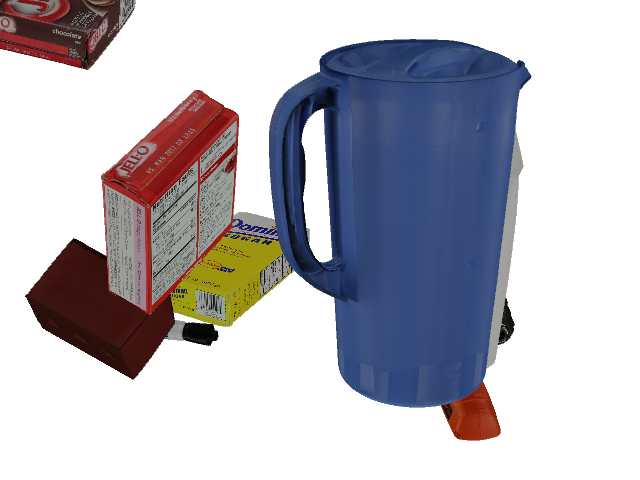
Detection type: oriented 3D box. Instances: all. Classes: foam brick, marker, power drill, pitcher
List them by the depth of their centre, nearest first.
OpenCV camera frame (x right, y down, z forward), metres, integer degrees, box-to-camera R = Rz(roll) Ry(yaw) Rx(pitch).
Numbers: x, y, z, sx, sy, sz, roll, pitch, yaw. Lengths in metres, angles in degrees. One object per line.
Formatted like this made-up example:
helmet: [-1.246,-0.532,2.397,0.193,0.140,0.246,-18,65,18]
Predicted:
foam brick: [-0.143,0.046,0.704,0.078,0.051,0.053,26,-27,15]
pitcher: [0.056,-0.011,0.733,0.149,0.243,0.144,7,22,17]
marker: [-0.145,0.074,0.920,0.121,0.020,0.020,6,2,17]
power drill: [0.167,0.118,1.149,0.057,0.188,0.184,-2,24,-4]

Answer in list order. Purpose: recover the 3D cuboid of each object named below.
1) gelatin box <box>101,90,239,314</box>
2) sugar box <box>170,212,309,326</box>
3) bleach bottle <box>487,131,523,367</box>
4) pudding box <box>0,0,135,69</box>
gelatin box: [-0.073,-0.018,0.522,0.030,0.089,0.073,28,53,15]
sugar box: [-0.091,0.026,1.128,0.093,0.048,0.176,14,31,22]
bleach bottle: [0.126,-0.012,0.965,0.103,0.251,0.067,19,21,39]
pudding box: [-0.200,-0.180,0.818,0.090,0.039,0.113,14,37,3]
